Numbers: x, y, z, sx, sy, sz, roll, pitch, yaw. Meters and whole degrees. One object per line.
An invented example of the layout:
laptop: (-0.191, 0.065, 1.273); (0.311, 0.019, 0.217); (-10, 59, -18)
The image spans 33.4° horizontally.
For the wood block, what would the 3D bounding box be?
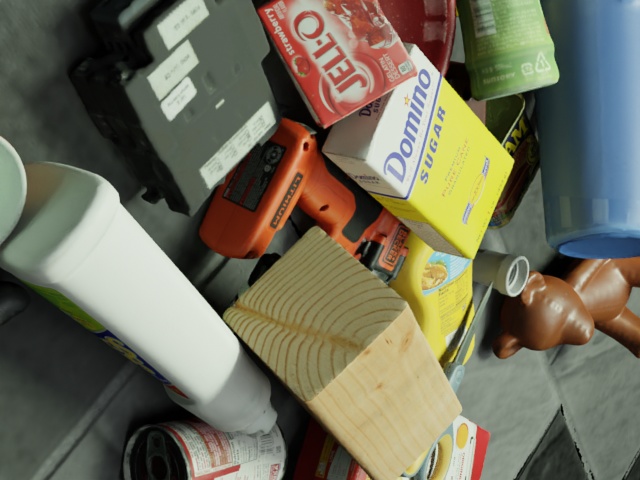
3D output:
wood block: (0.024, 0.091, 0.756); (0.090, 0.091, 0.206); (-44, 149, -7)

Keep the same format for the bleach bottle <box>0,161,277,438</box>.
bleach bottle: (-0.097, 0.056, 0.664); (0.068, 0.103, 0.250); (-55, 133, -17)

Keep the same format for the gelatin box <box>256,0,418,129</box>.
gelatin box: (0.011, -0.128, 0.693); (0.073, 0.030, 0.089); (-30, 101, -1)

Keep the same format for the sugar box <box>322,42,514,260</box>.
sugar box: (0.078, -0.062, 0.790); (0.176, 0.048, 0.093); (37, 72, -51)

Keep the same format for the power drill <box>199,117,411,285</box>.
power drill: (-0.005, 0.001, 0.802); (0.187, 0.057, 0.184); (27, 86, -53)

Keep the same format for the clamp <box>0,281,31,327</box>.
clamp: (-0.250, 0.088, 0.562); (0.209, 0.036, 0.164); (17, 91, -50)

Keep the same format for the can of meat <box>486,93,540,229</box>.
can of meat: (0.153, -0.072, 0.958); (0.102, 0.058, 0.084); (-58, 142, -17)

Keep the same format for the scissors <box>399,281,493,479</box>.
scissors: (0.116, 0.135, 0.923); (0.201, 0.016, 0.096); (-50, 135, -36)

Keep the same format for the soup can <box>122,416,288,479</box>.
soup can: (-0.080, 0.158, 0.765); (0.102, 0.069, 0.068); (-2, 106, -50)

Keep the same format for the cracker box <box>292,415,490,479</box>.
cracker box: (0.061, 0.217, 0.937); (0.213, 0.072, 0.164); (36, 66, -50)

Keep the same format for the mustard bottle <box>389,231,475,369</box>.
mustard bottle: (0.097, 0.025, 0.928); (0.096, 0.058, 0.192); (-30, 126, -41)

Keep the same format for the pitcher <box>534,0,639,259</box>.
pitcher: (0.250, -0.108, 0.948); (0.149, 0.145, 0.243); (18, 70, -51)

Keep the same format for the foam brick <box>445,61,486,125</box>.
foam brick: (0.103, -0.105, 0.889); (0.052, 0.051, 0.078); (-25, 122, -42)

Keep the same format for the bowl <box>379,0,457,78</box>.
bowl: (0.032, -0.153, 0.783); (0.161, 0.055, 0.162); (-22, 121, -43)

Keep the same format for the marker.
marker: (-0.058, 0.053, 0.742); (0.020, 0.020, 0.121); (-8, 141, -48)
